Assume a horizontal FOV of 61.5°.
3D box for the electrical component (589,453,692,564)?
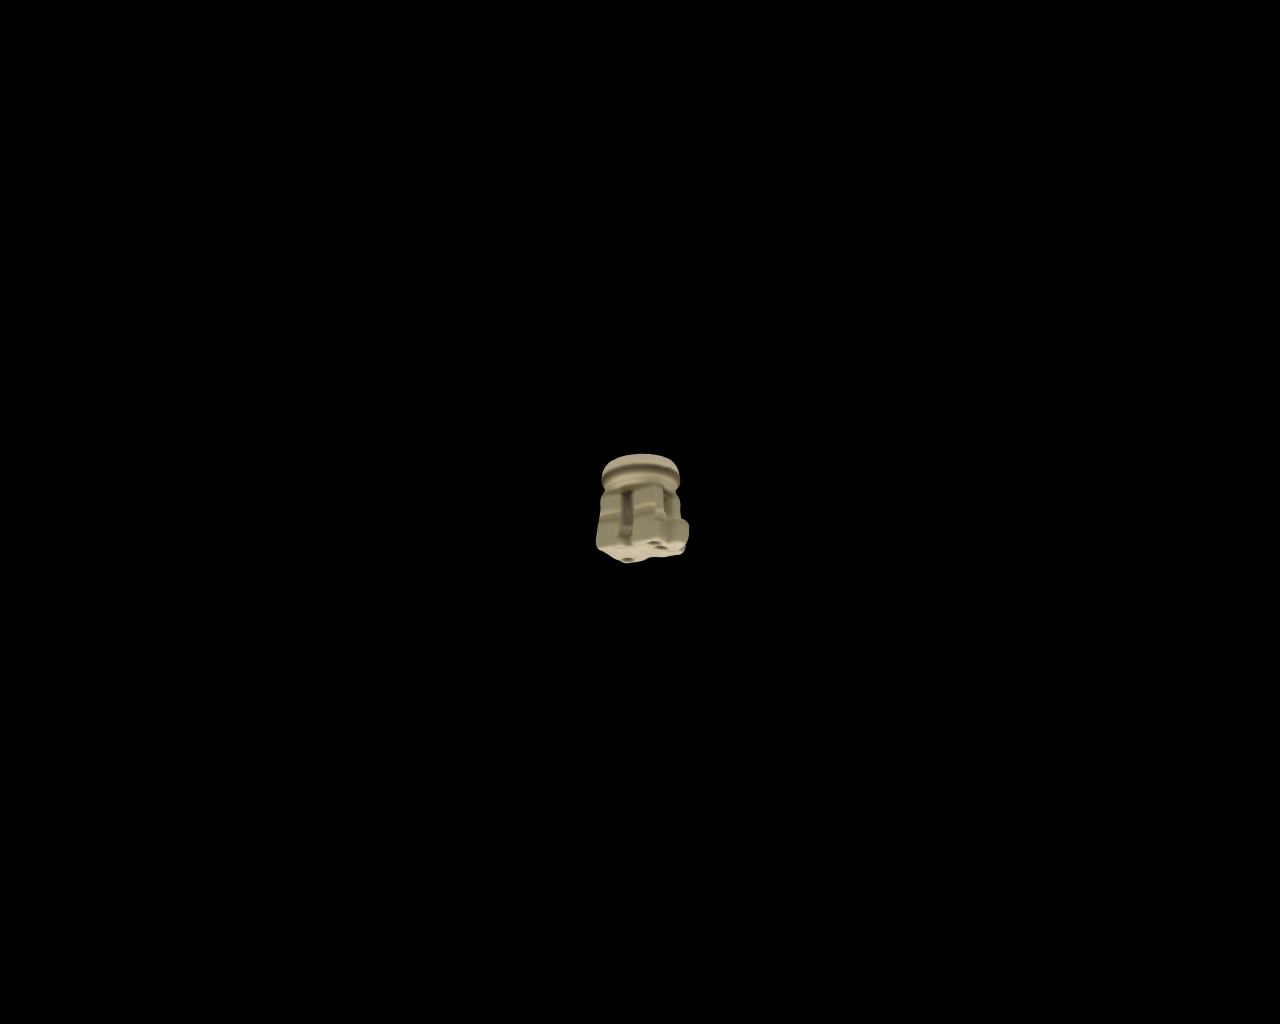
[{"bbox_3d":[0.001,-0.003,0.650,0.066,0.055,0.048,-11,-23,27],"label":"electrical component"}]
